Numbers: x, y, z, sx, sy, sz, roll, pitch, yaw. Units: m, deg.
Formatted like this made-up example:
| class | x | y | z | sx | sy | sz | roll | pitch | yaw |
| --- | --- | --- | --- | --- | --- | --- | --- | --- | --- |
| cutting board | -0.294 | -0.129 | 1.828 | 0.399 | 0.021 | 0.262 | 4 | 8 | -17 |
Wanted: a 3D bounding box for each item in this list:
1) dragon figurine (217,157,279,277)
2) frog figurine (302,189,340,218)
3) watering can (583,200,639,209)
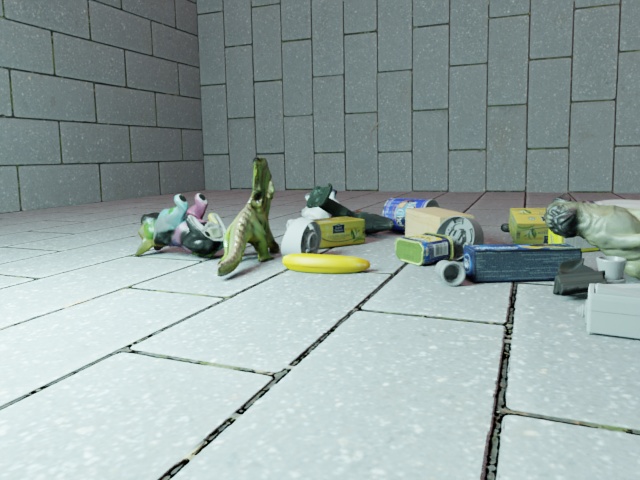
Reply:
| class | x | y | z | sx | sy | sz | roll | pitch | yaw |
| --- | --- | --- | --- | --- | --- | --- | --- | --- | --- |
| dragon figurine | -0.159 | -0.067 | 1.162 | 0.122 | 0.241 | 0.412 | 4 | 7 | 2 |
| frog figurine | 0.005 | -0.089 | 1.772 | 0.137 | 0.119 | 0.163 | 6 | 44 | -4 |
| watering can | 0.785 | -0.047 | 1.311 | 0.224 | 0.103 | 0.350 | 1 | 10 | 19 |
